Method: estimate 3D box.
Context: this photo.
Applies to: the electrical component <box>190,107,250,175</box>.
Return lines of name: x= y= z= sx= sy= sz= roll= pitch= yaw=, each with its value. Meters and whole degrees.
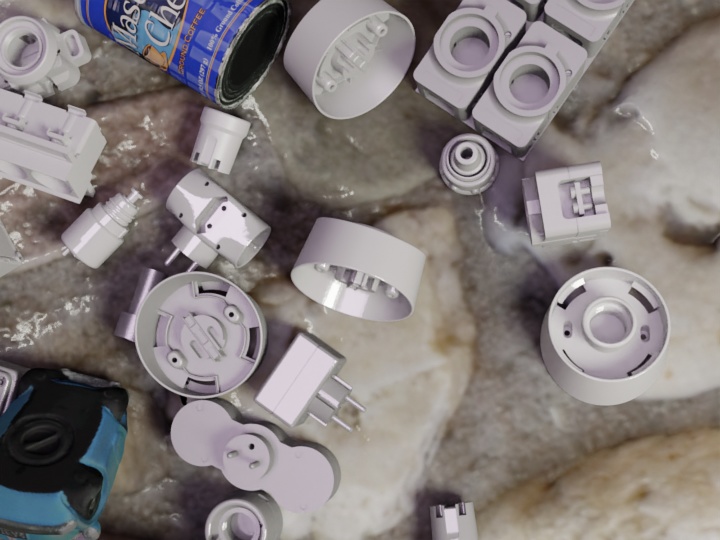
electrical component: x=-0.116 y=-0.106 z=0.882 sx=0.040 sy=0.040 sz=0.046 roll=21 pitch=95 yaw=9

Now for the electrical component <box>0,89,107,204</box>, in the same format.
electrical component: x=-0.278 y=-0.109 z=0.888 sx=0.121 sy=0.078 sz=0.063 roll=19 pitch=70 yaw=9

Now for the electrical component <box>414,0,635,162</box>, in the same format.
electrical component: x=0.137 y=-0.195 z=0.842 sx=0.105 sy=0.060 sz=0.186 roll=35 pitch=91 yaw=9

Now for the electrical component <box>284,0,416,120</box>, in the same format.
electrical component: x=-0.009 y=-0.172 z=0.844 sx=0.099 sy=0.099 sz=0.064 roll=-45 pitch=75 yaw=3

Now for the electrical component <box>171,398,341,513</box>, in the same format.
electrical component: x=-0.085 y=0.146 z=0.841 sx=0.138 sy=0.074 sz=0.052 roll=24 pitch=89 yaw=9

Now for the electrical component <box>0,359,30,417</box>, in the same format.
electrical component: x=-0.337 y=0.120 z=0.887 sx=0.109 sy=0.056 sz=0.108 roll=16 pitch=88 yaw=9

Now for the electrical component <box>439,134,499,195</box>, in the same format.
electrical component: x=0.084 y=-0.086 z=0.840 sx=0.048 sy=0.062 sz=0.048 roll=-1 pitch=86 yaw=8

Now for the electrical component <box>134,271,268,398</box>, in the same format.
electrical component: x=-0.124 y=0.052 z=0.858 sx=0.099 sy=0.064 sz=0.099 roll=-1 pitch=86 yaw=8

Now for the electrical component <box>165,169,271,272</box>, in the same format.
electrical component: x=-0.126 y=-0.028 z=0.875 sx=0.077 sy=0.043 sz=0.079 roll=40 pitch=92 yaw=9

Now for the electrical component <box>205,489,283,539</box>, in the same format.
electrical component: x=-0.093 y=0.203 z=0.852 sx=0.055 sy=0.047 sz=0.055 roll=-1 pitch=86 yaw=8

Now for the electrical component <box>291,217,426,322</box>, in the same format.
electrical component: x=0.000 y=0.000 z=0.831 sx=0.099 sy=0.099 sz=0.064 roll=18 pitch=82 yaw=9

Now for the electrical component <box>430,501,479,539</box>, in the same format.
electrical component: x=0.073 y=0.204 z=0.833 sx=0.040 sy=0.040 sz=0.046 roll=-8 pitch=79 yaw=7

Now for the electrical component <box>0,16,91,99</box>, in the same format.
electrical component: x=-0.273 y=-0.179 z=0.899 sx=0.078 sy=0.057 sz=0.058 roll=-23 pitch=83 yaw=6

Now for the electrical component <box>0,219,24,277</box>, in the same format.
electrical component: x=-0.338 y=-0.033 z=0.896 sx=0.061 sy=0.062 sz=0.096 roll=-30 pitch=83 yaw=5

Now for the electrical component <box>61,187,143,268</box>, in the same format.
electrical component: x=-0.211 y=-0.037 z=0.889 sx=0.078 sy=0.040 sz=0.040 roll=-45 pitch=81 yaw=3

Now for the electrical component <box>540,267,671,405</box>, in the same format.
electrical component: x=0.189 y=0.049 z=0.827 sx=0.099 sy=0.064 sz=0.099 roll=-2 pitch=71 yaw=7

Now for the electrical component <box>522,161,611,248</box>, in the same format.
electrical component: x=0.154 y=-0.047 z=0.814 sx=0.056 sy=0.089 sz=0.050 roll=-9 pitch=85 yaw=7

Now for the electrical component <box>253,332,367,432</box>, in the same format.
electrical component: x=-0.032 y=0.097 z=0.851 sx=0.077 sy=0.047 sz=0.065 roll=35 pitch=91 yaw=9
